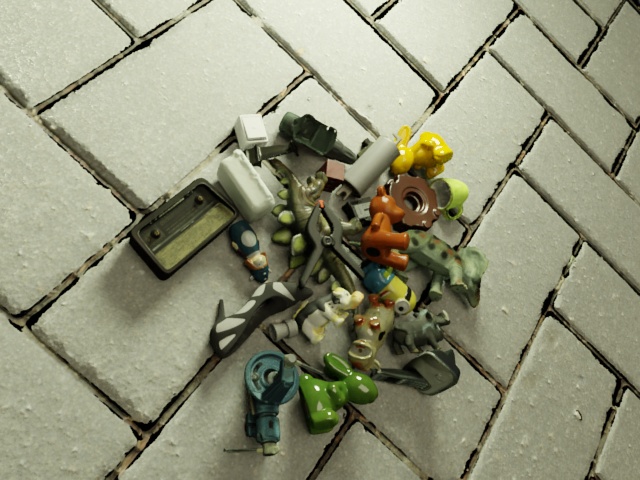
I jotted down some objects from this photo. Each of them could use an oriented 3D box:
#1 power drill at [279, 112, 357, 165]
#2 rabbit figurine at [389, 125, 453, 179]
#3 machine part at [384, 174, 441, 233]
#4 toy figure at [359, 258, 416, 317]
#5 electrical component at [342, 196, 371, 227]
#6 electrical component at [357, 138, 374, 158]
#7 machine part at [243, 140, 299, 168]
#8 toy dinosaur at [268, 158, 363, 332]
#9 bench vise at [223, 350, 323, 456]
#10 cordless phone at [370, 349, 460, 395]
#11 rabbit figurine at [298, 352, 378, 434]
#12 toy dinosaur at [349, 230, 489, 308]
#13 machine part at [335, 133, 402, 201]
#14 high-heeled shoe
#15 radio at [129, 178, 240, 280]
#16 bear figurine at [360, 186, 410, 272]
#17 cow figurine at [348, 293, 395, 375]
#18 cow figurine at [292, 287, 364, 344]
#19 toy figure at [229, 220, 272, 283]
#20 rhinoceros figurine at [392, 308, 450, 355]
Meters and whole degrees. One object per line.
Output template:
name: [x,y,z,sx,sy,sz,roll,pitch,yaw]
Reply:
power drill: [0.002,-0.259,1.381,0.232,0.207,0.086,29,102,-4]
rabbit figurine: [0.271,-0.249,1.545,0.173,0.122,0.162,-24,79,-13]
machine part: [0.254,-0.102,1.512,0.179,0.056,0.179,9,67,-21]
toy figure: [0.173,0.117,1.378,0.089,0.082,0.180,-41,88,-29]
electrical component: [0.125,-0.074,1.447,0.119,0.048,0.075,-11,76,-26]
electrical component: [0.149,-0.237,1.524,0.078,0.045,0.102,-42,89,-2]
machine part: [-0.124,-0.214,1.333,0.139,0.039,0.084,-11,39,2]
toy dinosaur: [-0.003,-0.004,1.336,0.198,0.105,0.471,-34,87,-23]
bench vise: [-0.097,0.312,1.099,0.129,0.240,0.224,18,49,-14]
cordless phone: [0.225,0.311,1.290,0.184,0.146,0.089,11,56,-20]
rabbit figurine: [0.041,0.343,1.213,0.170,0.121,0.159,-13,54,-13]
toy dinosaur: [0.289,0.043,1.444,0.405,0.131,0.192,32,45,-1]
machine part: [0.136,-0.196,1.452,0.079,0.079,0.243,45,78,-4]
high-heeled shoe: [-0.124,0.178,1.203,0.249,0.086,0.145,-9,55,-10]
radio: [-0.308,-0.030,1.214,0.131,0.073,0.229,47,59,-3]
bear figurine: [0.174,-0.034,1.340,0.132,0.120,0.196,12,49,16]
cow figurine: [0.120,0.233,1.293,0.195,0.086,0.127,-48,137,-50]
cow figurine: [0.019,0.159,1.256,0.167,0.068,0.098,-43,84,9]
toy figure: [-0.164,0.030,1.270,0.064,0.058,0.154,-28,86,-2]
rhinoceros figurine: [0.259,0.232,1.372,0.190,0.073,0.112,-7,77,-37]
